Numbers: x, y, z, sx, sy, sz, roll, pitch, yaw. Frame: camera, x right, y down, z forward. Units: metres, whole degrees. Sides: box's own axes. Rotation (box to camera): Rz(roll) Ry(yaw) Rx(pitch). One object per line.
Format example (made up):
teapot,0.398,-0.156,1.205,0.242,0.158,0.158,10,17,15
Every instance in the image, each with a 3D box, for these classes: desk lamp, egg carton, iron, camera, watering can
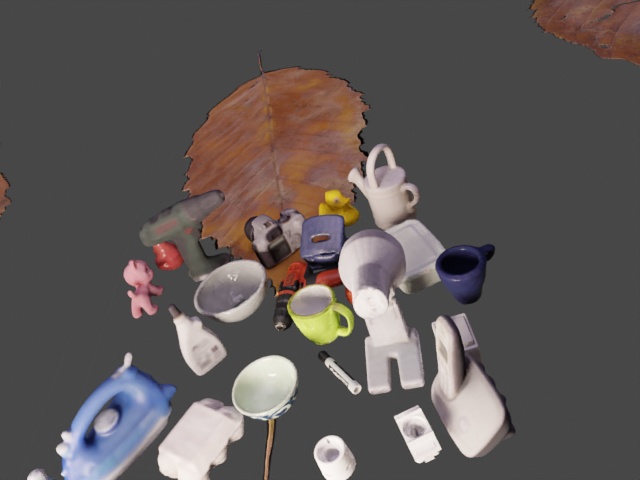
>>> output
desk lamp,0.105,0.115,0.979,0.117,0.214,0.203,-15,37,12
egg carton,-0.201,0.344,0.978,0.107,0.070,0.150,8,46,36
iron,-0.387,0.333,1.030,0.118,0.142,0.259,9,47,36
camera,-0.116,-0.026,1.372,0.143,0.101,0.136,-37,38,-18
watering can,0.140,-0.124,1.278,0.172,0.194,0.101,-4,40,25

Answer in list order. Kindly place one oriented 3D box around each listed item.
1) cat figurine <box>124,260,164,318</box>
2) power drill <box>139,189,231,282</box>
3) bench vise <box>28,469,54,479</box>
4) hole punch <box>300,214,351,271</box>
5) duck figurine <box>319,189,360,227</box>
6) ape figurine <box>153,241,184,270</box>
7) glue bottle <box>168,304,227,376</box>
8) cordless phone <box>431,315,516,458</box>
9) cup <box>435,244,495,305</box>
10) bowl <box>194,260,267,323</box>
cat figurine,-0.432,0.103,1.365,0.067,0.118,0.127,-17,37,9
power drill,-0.294,-0.007,1.353,0.229,0.209,0.075,-16,37,9
bench vise,-0.333,0.427,0.816,0.122,0.220,0.206,-40,39,-21
hole punch,0.012,0.005,1.273,0.108,0.091,0.101,-7,39,21
duck figurine,0.037,-0.083,1.374,0.104,0.086,0.078,9,47,36
ape figurine,-0.394,0.030,1.458,0.075,0.092,0.078,13,49,39
glue bottle,-0.248,0.186,1.115,0.078,0.173,0.037,-38,39,-19
cordless phone,0.208,0.208,0.830,0.094,0.185,0.147,-26,36,-4
cup,0.275,0.064,1.052,0.118,0.095,0.091,-30,37,-9
bowl,-0.182,0.123,1.241,0.167,0.075,0.167,-15,37,12
